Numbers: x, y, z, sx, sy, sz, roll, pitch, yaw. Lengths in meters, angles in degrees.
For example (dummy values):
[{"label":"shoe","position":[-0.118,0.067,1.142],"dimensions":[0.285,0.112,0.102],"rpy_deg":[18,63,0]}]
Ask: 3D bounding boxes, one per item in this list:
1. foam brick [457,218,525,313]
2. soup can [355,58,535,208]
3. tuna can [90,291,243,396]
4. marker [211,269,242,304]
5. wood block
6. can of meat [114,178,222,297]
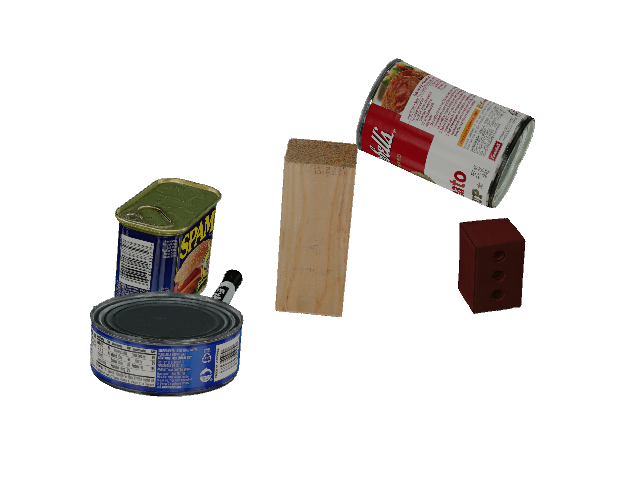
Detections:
[{"label":"foam brick","position":[0.169,0.024,1.063],"dimensions":[0.053,0.078,0.051],"rpy_deg":[-8,28,-8]},{"label":"soup can","position":[0.084,-0.072,0.720],"dimensions":[0.102,0.068,0.068],"rpy_deg":[26,7,16]},{"label":"tuna can","position":[-0.087,0.058,0.605],"dimensions":[0.086,0.034,0.086],"rpy_deg":[4,14,-1]},{"label":"marker","position":[-0.097,0.060,1.023],"dimensions":[0.020,0.020,0.121],"rpy_deg":[0,24,12]},{"label":"wood block","position":[-0.006,-0.017,1.370],"dimensions":[0.090,0.206,0.090],"rpy_deg":[5,25,1]},{"label":"can of meat","position":[-0.121,0.009,0.833],"dimensions":[0.057,0.084,0.102],"rpy_deg":[14,24,11]}]
